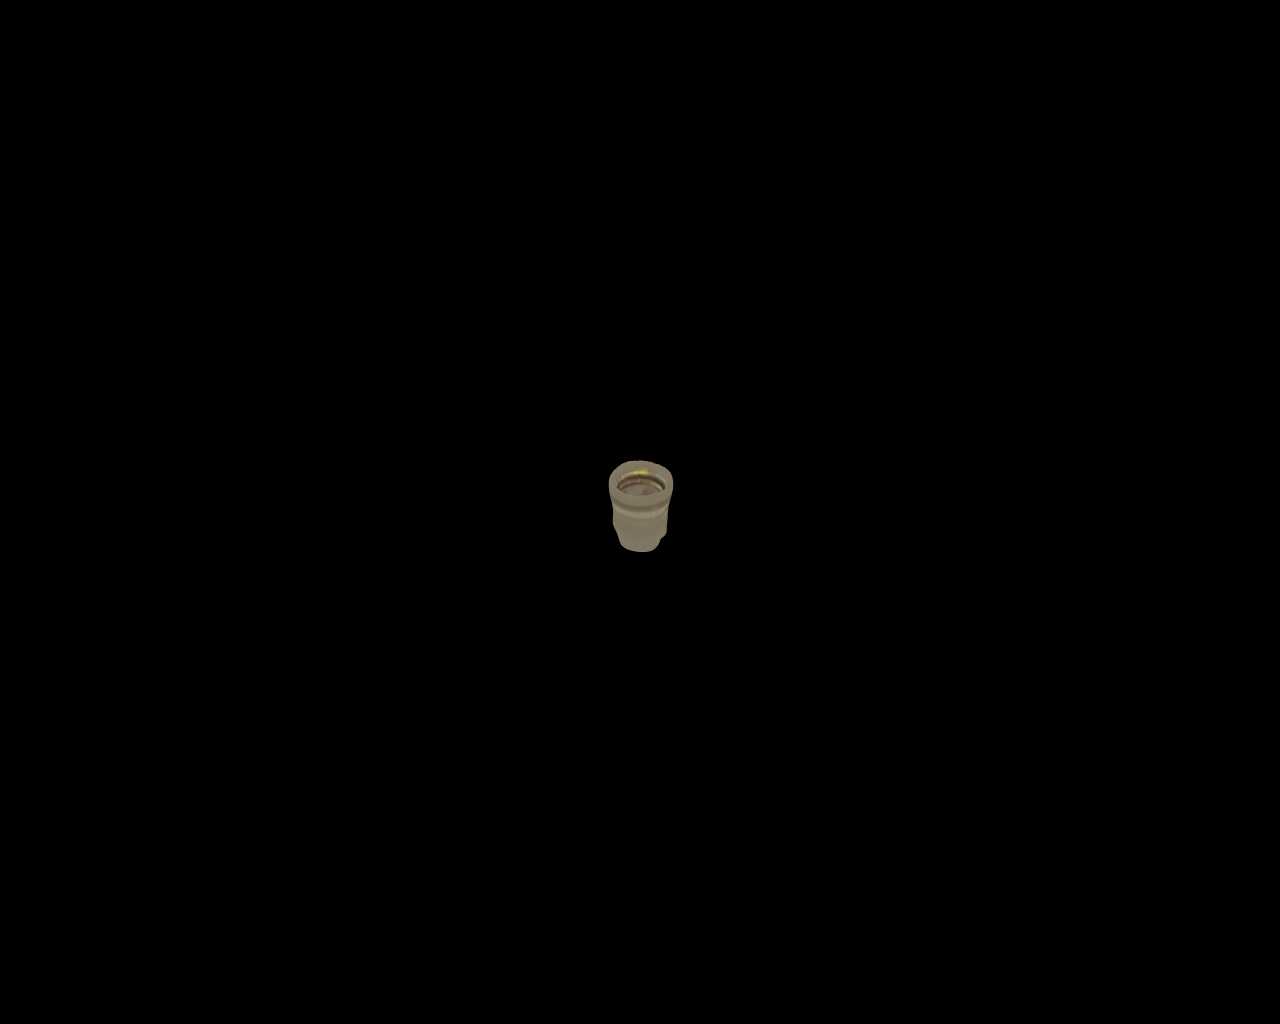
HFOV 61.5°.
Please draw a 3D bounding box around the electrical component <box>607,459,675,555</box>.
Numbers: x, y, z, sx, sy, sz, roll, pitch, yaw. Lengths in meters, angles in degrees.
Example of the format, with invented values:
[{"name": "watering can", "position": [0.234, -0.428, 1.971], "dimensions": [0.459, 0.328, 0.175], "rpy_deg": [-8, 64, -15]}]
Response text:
[{"name": "electrical component", "position": [0.001, -0.003, 0.650], "dimensions": [0.040, 0.046, 0.040], "rpy_deg": [0, 36, 0]}]
